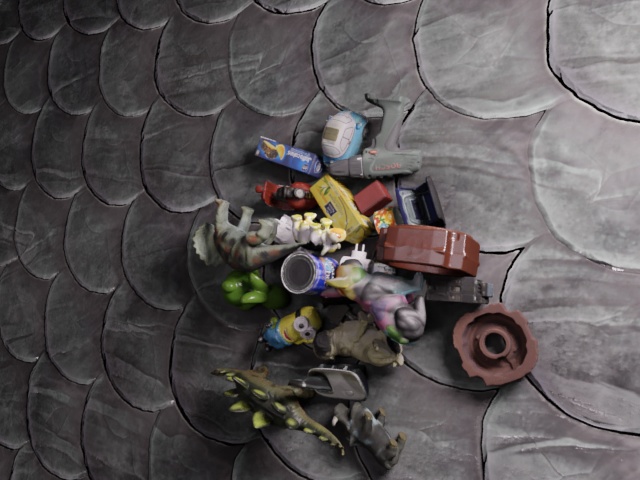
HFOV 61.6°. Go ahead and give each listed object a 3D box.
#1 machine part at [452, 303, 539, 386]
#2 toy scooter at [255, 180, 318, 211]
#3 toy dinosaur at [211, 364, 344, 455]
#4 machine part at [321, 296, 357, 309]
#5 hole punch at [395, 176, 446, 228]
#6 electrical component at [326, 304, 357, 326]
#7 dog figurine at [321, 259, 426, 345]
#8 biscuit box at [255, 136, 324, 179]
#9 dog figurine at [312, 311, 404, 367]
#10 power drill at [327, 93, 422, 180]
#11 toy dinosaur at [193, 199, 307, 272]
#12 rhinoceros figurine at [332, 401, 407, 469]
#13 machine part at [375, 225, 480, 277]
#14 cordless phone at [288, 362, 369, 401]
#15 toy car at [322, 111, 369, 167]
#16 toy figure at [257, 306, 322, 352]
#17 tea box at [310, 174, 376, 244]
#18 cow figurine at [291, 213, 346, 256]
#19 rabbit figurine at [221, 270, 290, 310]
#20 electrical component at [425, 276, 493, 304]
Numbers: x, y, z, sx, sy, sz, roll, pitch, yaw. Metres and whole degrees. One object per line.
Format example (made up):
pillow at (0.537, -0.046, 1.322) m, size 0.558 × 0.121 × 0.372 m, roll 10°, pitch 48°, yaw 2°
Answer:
machine part at (0.379, 0.224, 1.159) m, size 0.180 × 0.056 × 0.179 m, roll -5°, pitch 80°, yaw 27°
toy scooter at (-0.096, -0.122, 1.435) m, size 0.184 × 0.135 × 0.075 m, roll 3°, pitch 82°, yaw 28°
toy dinosaur at (-0.109, 0.405, 1.322) m, size 0.472 × 0.198 × 0.105 m, roll 14°, pitch 92°, yaw 32°
machine part at (0.068, 0.137, 1.320) m, size 0.139 × 0.039 × 0.084 m, roll -15°, pitch 116°, yaw 14°
hole punch at (0.238, -0.077, 1.250) m, size 0.092 × 0.115 × 0.142 m, roll -21°, pitch 74°, yaw 18°
electrical component at (0.047, 0.185, 1.369) m, size 0.094 × 0.021 × 0.063 m, roll 41°, pitch 103°, yaw 24°
dog figurine at (0.113, 0.134, 1.187) m, size 0.219 × 0.108 × 0.191 m, roll 5°, pitch 63°, yaw -4°
biscuit box at (-0.084, -0.228, 1.487) m, size 0.203 × 0.062 × 0.059 m, roll 22°, pitch 94°, yaw 31°
dog figurine at (0.088, 0.265, 1.296) m, size 0.190 × 0.121 × 0.172 m, roll -42°, pitch 69°, yaw 29°
power drill at (0.137, -0.251, 1.315) m, size 0.232 × 0.086 × 0.207 m, roll 5°, pitch 88°, yaw 9°
toy dinosaur at (-0.204, 0.015, 1.416) m, size 0.405 × 0.131 × 0.192 m, roll 29°, pitch 105°, yaw 46°
rhinoceros figurine at (0.112, 0.451, 1.268) m, size 0.190 × 0.073 × 0.112 m, roll 37°, pitch 112°, yaw 26°
machine part at (0.239, 0.025, 1.185) m, size 0.202 × 0.201 × 0.087 m, roll 7°, pitch 83°, yaw 30°
cordless phone at (0.022, 0.334, 1.267) m, size 0.147 × 0.184 × 0.088 m, roll -2°, pitch 77°, yaw 30°
toy car at (0.050, -0.267, 1.396) m, size 0.109 × 0.103 × 0.161 m, roll 23°, pitch 92°, yaw 31°
toy figure at (-0.078, 0.229, 1.399) m, size 0.180 × 0.082 × 0.089 m, roll -27°, pitch 39°, yaw 30°
tea box at (0.057, -0.077, 1.364) m, size 0.068 × 0.098 × 0.170 m, roll -40°, pitch 63°, yaw 17°
cow figurine at (-0.004, -0.003, 1.314) m, size 0.168 × 0.068 × 0.098 m, roll 26°, pitch 122°, yaw 48°
rabbit figurine at (-0.166, 0.132, 1.440) m, size 0.170 × 0.159 × 0.121 m, roll 12°, pitch 78°, yaw 15°
electrical component at (0.310, 0.110, 1.181) m, size 0.134 × 0.115 × 0.058 m, roll 1°, pitch 85°, yaw 24°
